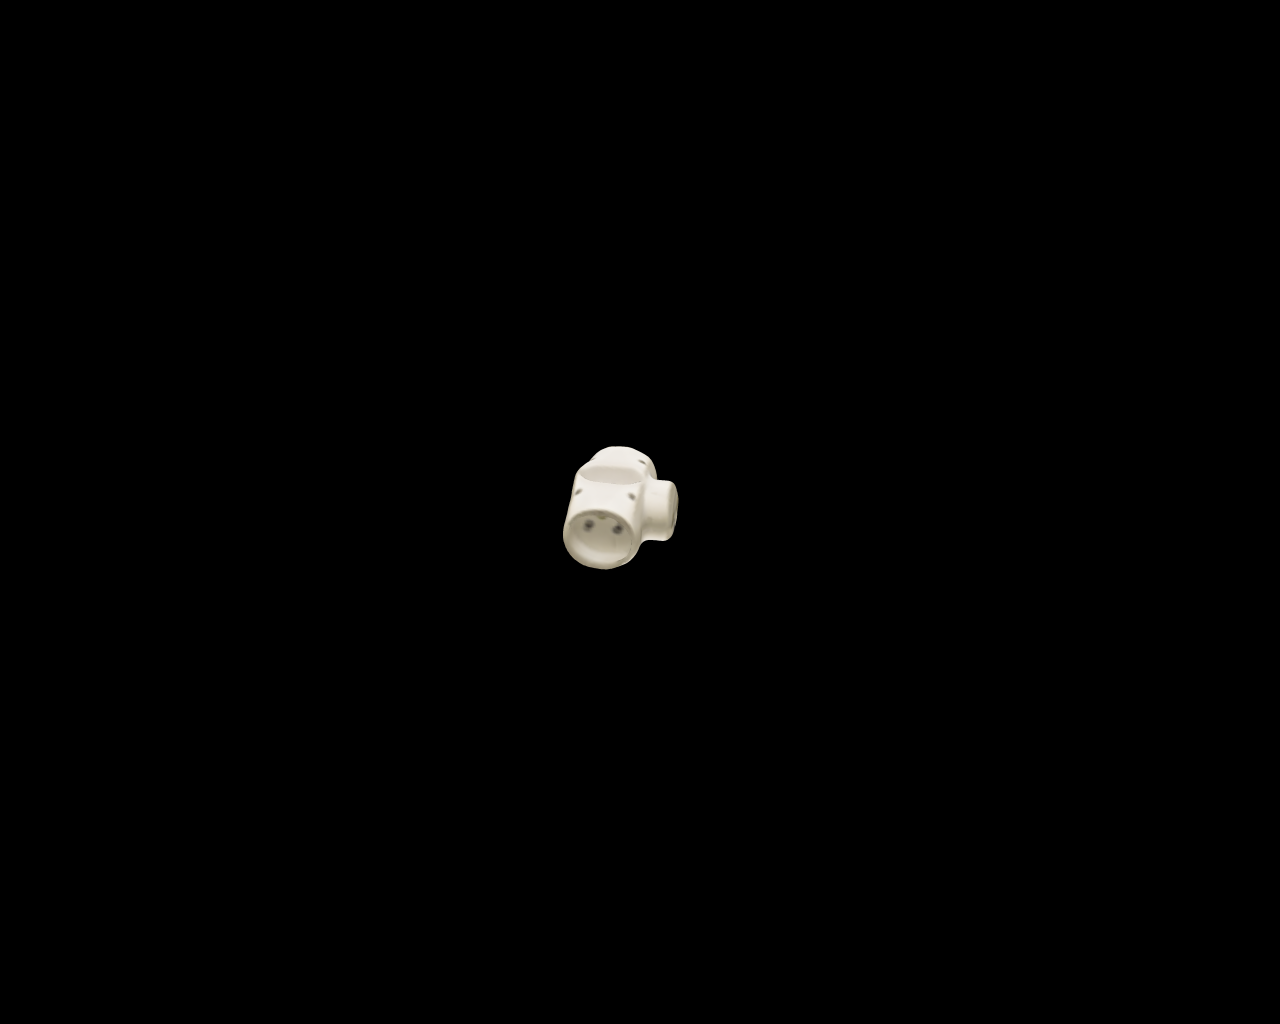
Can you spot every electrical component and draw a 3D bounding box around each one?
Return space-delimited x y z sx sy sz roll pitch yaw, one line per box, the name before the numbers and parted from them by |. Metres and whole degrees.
electrical component | 0.001 -0.003 0.650 0.079 0.043 0.077 6 33 9
